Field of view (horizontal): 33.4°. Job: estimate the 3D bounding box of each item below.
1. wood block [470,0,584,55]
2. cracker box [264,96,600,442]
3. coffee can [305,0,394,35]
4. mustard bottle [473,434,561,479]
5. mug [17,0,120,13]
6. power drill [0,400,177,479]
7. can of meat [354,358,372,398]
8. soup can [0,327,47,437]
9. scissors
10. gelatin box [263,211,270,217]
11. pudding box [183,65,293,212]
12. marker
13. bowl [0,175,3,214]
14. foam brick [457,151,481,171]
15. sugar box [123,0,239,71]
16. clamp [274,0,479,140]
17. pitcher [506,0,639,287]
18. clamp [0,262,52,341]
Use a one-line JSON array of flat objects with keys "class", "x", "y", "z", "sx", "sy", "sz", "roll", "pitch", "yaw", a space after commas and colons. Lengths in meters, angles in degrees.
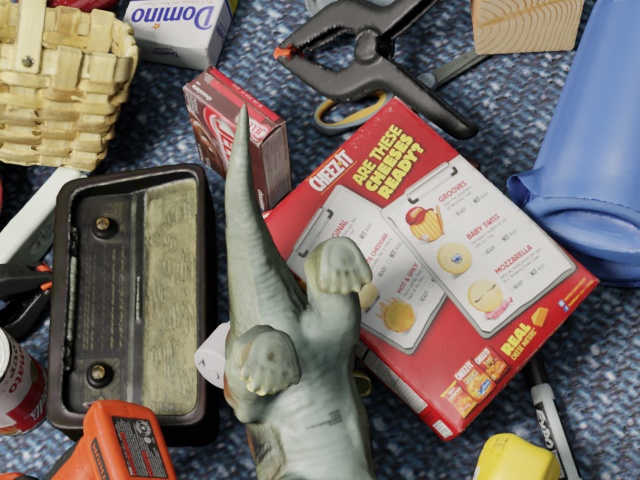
[{"class": "wood block", "x": 0.182, "y": -0.282, "z": 0.985, "sx": 0.091, "sy": 0.090, "sz": 0.206, "roll": -2, "pitch": 61, "yaw": 3}, {"class": "cracker box", "x": 0.077, "y": 0.022, "z": 0.821, "sx": 0.214, "sy": 0.072, "sz": 0.164, "roll": 43, "pitch": 73, "yaw": 10}, {"class": "coffee can", "x": 0.037, "y": -0.280, "z": 1.002, "sx": 0.103, "sy": 0.103, "sz": 0.140, "roll": -3, "pitch": 64, "yaw": 6}, {"class": "mustard bottle", "x": 0.108, "y": 0.236, "z": 0.754, "sx": 0.058, "sy": 0.096, "sz": 0.191, "roll": 25, "pitch": 70, "yaw": 10}, {"class": "mug", "x": -0.251, "y": -0.254, "z": 1.022, "sx": 0.081, "sy": 0.117, "sz": 0.093, "roll": -34, "pitch": 37, "yaw": -15}, {"class": "power drill", "x": -0.177, "y": 0.219, "z": 0.769, "sx": 0.188, "sy": 0.057, "sz": 0.184, "roll": -43, "pitch": 55, "yaw": 25}, {"class": "can of meat", "x": -0.013, "y": 0.085, "z": 0.863, "sx": 0.102, "sy": 0.057, "sz": 0.084, "roll": -7, "pitch": 63, "yaw": 4}, {"class": "soup can", "x": -0.262, "y": 0.111, "z": 0.856, "sx": 0.068, "sy": 0.102, "sz": 0.068, "roll": -3, "pitch": 64, "yaw": 6}, {"class": "scissors", "x": 0.095, "y": -0.124, "z": 0.968, "sx": 0.201, "sy": 0.016, "sz": 0.096, "roll": -17, "pitch": 61, "yaw": 0}, {"class": "gelatin box", "x": -0.006, "y": 0.001, "z": 0.916, "sx": 0.089, "sy": 0.030, "sz": 0.073, "roll": -22, "pitch": 66, "yaw": -4}, {"class": "pudding box", "x": -0.068, "y": -0.085, "z": 0.917, "sx": 0.090, "sy": 0.113, "sz": 0.039, "roll": 40, "pitch": 71, "yaw": 21}, {"class": "marker", "x": 0.181, "y": 0.145, "z": 0.831, "sx": 0.020, "sy": 0.020, "sz": 0.121, "roll": -14, "pitch": 64, "yaw": 0}, {"class": "bowl", "x": -0.352, "y": -0.016, "z": 0.952, "sx": 0.162, "sy": 0.055, "sz": 0.162, "roll": -3, "pitch": 64, "yaw": 6}, {"class": "foam brick", "x": 0.091, "y": -0.052, "z": 0.917, "sx": 0.078, "sy": 0.053, "sz": 0.051, "roll": 30, "pitch": 72, "yaw": 20}, {"class": "sugar box", "x": -0.124, "y": -0.254, "z": 1.041, "sx": 0.093, "sy": 0.048, "sz": 0.176, "roll": 11, "pitch": 66, "yaw": 11}, {"class": "clamp", "x": 0.055, "y": -0.179, "z": 0.940, "sx": 0.210, "sy": 0.036, "sz": 0.164, "roll": 10, "pitch": 93, "yaw": 33}, {"class": "pitcher", "x": 0.262, "y": -0.088, "z": 0.879, "sx": 0.145, "sy": 0.149, "sz": 0.242, "roll": 5, "pitch": 60, "yaw": 33}, {"class": "clamp", "x": -0.296, "y": 0.066, "z": 0.877, "sx": 0.171, "sy": 0.120, "sz": 0.039, "roll": -42, "pitch": 58, "yaw": -17}]
